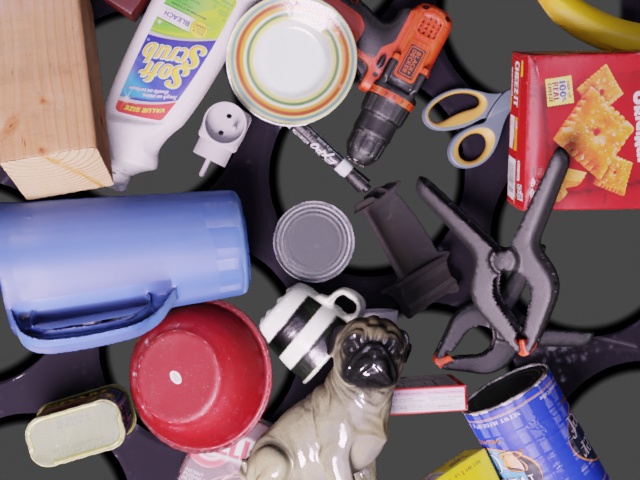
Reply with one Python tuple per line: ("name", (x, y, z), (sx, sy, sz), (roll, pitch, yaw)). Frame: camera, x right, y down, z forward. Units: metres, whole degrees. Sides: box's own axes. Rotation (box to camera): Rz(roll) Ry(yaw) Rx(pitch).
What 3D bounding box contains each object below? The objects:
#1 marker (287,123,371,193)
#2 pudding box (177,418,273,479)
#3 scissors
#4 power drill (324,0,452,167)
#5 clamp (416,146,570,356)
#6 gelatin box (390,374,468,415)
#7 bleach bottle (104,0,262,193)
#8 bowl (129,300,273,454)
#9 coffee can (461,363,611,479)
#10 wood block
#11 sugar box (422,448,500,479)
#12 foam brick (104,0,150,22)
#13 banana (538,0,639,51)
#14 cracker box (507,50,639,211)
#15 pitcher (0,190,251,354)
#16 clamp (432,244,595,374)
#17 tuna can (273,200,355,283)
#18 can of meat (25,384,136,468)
("marker", (0.007, -0.094, 1.132), (0.121, 0.020, 0.020), (42, 88, -4))
("pudding box", (-0.081, 0.229, 1.121), (0.113, 0.039, 0.090), (23, 89, -4))
("scissors", (0.211, -0.136, 1.149), (0.201, 0.016, 0.096), (-11, 93, -4))
("power drill", (0.021, -0.192, 1.114), (0.187, 0.057, 0.184), (28, 90, -6))
("clamp", (0.183, 0.015, 1.098), (0.165, 0.036, 0.210), (-3, 97, 30))
("gelatin box", (0.103, 0.162, 1.117), (0.089, 0.073, 0.030), (-3, 91, -5))
("bleach bottle", (-0.155, -0.164, 1.097), (0.102, 0.068, 0.251), (25, 92, -4))
("bowl", (-0.132, 0.137, 1.079), (0.162, 0.055, 0.162), (-2, 84, 18))
("coffee can", (0.225, 0.214, 1.113), (0.103, 0.103, 0.140), (-29, 93, -4))
("wood block", (-0.263, -0.157, 1.038), (0.090, 0.091, 0.206), (-10, 70, -3))
("sugar box", (0.164, 0.312, 1.082), (0.093, 0.048, 0.176), (-26, 86, -30))
("foam brick", (-0.193, -0.272, 1.096), (0.053, 0.051, 0.078), (34, 89, -5))
("banana", (0.326, -0.231, 1.148), (0.197, 0.037, 0.069), (6, 72, -6))
("cracker box", (0.309, -0.116, 1.115), (0.213, 0.072, 0.164), (-1, 104, -4))
("pitcher", (-0.193, 0.024, 1.060), (0.242, 0.145, 0.149), (-7, 91, -7))
("clamp", (0.204, 0.098, 1.140), (0.171, 0.039, 0.120), (-38, 83, 3))
("tuna can", (-0.007, 0.001, 1.125), (0.086, 0.034, 0.086), (0, 91, -5))
("can of meat", (-0.243, 0.190, 1.085), (0.102, 0.084, 0.057), (-16, 92, -4))
